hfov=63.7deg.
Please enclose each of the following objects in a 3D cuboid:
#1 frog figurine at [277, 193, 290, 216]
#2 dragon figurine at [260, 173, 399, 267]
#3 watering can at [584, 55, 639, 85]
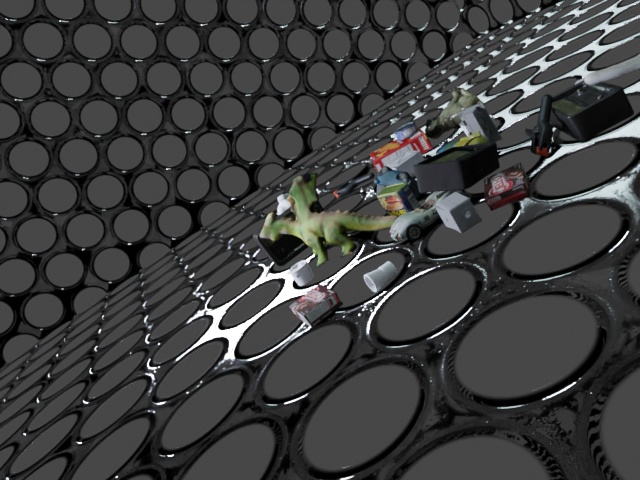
[{"bbox_3d":[-0.113,-0.071,1.760,0.121,0.158,0.140,-26,17,30],"label":"frog figurine"},{"bbox_3d":[0.004,-0.071,1.415,0.406,0.241,0.124,-26,11,29],"label":"dragon figurine"},{"bbox_3d":[0.783,-0.409,1.118,0.348,0.102,0.228,5,39,40],"label":"watering can"}]
